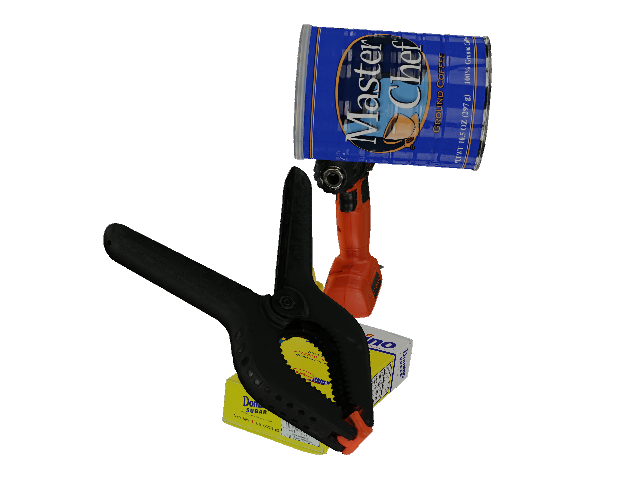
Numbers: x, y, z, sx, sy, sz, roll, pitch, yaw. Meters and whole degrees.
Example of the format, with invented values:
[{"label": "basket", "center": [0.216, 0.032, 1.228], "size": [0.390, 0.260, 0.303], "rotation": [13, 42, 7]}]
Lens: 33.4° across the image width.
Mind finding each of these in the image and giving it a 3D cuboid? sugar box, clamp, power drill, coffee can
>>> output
[{"label": "sugar box", "center": [0.002, 0.115, 0.901], "size": [0.093, 0.048, 0.176], "rotation": [15, 23, 23]}, {"label": "clamp", "center": [-0.039, 0.049, 0.704], "size": [0.164, 0.210, 0.036], "rotation": [-14, -27, -30]}, {"label": "power drill", "center": [0.028, -0.023, 1.040], "size": [0.057, 0.188, 0.184], "rotation": [4, 22, 10]}, {"label": "coffee can", "center": [0.053, -0.109, 0.813], "size": [0.140, 0.103, 0.103], "rotation": [4, 0, 1]}]

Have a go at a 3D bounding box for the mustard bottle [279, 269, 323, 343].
[{"label": "mustard bottle", "center": [-0.019, 0.120, 1.197], "size": [0.096, 0.192, 0.058], "rotation": [-2, 19, -11]}]
